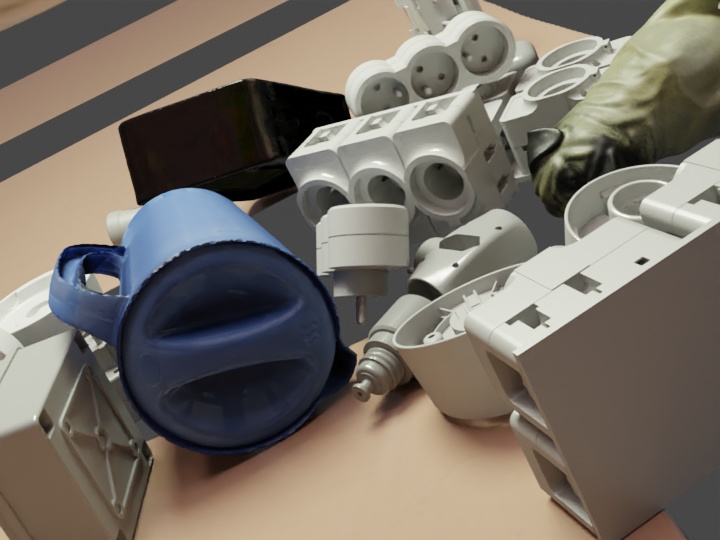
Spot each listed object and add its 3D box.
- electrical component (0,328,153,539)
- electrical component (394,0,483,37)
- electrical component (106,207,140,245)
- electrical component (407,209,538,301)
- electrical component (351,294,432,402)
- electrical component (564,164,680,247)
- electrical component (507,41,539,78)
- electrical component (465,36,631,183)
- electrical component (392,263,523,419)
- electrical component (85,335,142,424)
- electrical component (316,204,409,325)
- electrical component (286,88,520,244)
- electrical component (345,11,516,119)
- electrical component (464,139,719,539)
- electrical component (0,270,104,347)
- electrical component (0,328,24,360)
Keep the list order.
[{"bbox_3d":[-0.177,0.109,0.639,0.056,0.108,0.108,-21,24,8],"label":"electrical component"},{"bbox_3d":[0.086,-0.246,1.072,0.063,0.121,0.079,-34,24,-9],"label":"electrical component"},{"bbox_3d":[-0.229,-0.045,1.094,0.046,0.040,0.040,-16,25,10],"label":"electrical component"},{"bbox_3d":[0.061,-0.001,0.695,0.077,0.043,0.079,-39,25,-24],"label":"electrical component"},{"bbox_3d":[0.022,0.048,0.638,0.040,0.040,0.078,-2,34,44],"label":"electrical component"},{"bbox_3d":[0.165,-0.015,0.618,0.099,0.064,0.099,-11,35,8],"label":"electrical component"},{"bbox_3d":[0.114,-0.159,0.941,0.095,0.059,0.053,-21,24,14],"label":"electrical component"},{"bbox_3d":[0.125,-0.119,0.848,0.186,0.060,0.105,-13,27,29],"label":"electrical component"},{"bbox_3d":[0.070,0.033,0.588,0.099,0.064,0.099,-22,24,11],"label":"electrical component"},{"bbox_3d":[-0.178,0.064,0.769,0.047,0.076,0.066,-32,24,-11],"label":"electrical component"},{"bbox_3d":[0.000,0.000,0.726,0.052,0.073,0.138,-1,-3,-7],"label":"electrical component"},{"bbox_3d":[0.029,-0.069,0.808,0.150,0.089,0.061,-9,30,36],"label":"electrical component"},{"bbox_3d":[0.052,-0.163,0.869,0.138,0.052,0.073,-27,24,1],"label":"electrical component"},{"bbox_3d":[0.149,0.020,0.481,0.186,0.105,0.060,-32,24,-11],"label":"electrical component"},{"bbox_3d":[-0.259,0.049,0.906,0.108,0.060,0.108,-23,24,11],"label":"electrical component"},{"bbox_3d":[-0.298,0.089,0.813,0.108,0.108,0.060,-27,18,2],"label":"electrical component"}]
